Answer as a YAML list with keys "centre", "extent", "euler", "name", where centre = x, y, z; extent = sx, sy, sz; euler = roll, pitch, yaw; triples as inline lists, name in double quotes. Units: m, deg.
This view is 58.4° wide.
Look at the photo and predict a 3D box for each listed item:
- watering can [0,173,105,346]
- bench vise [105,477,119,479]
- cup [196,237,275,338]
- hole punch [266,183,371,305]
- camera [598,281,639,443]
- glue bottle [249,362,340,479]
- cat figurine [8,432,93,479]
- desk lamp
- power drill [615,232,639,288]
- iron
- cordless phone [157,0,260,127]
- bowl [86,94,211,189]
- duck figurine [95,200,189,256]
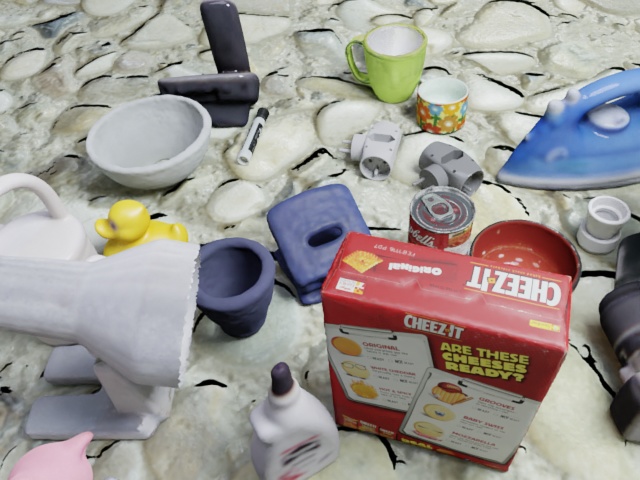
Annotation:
- centre: [-0.278, 0.016, 0.585]
  extent: [0.172, 0.194, 0.101]
  euler: [3, 49, 8]
  name: "watering can"
- centre: [-0.080, 0.216, 0.372]
  extent: [0.207, 0.220, 0.121]
  euler: [5, 49, 9]
  name: "bench vise"
- centre: [-0.100, 0.056, 0.601]
  extent: [0.117, 0.095, 0.092]
  euler: [13, 51, 16]
  name: "cup"
- centre: [0.006, 0.002, 0.643]
  extent: [0.109, 0.091, 0.101]
  euler: [-23, 50, -15]
  name: "hole punch"
- centre: [0.331, 0.099, 0.523]
  extent: [0.143, 0.101, 0.136]
  euler: [-7, 48, -2]
  name: "camera"
- centre: [-0.024, 0.147, 0.461]
  extent: [0.078, 0.173, 0.037]
  euler: [-26, 51, -18]
  name: "glue bottle"
- centre: [-0.233, 0.211, 0.458]
  extent: [0.128, 0.118, 0.067]
  euler: [-21, 50, -13]
  name: "cat figurine"
- centre: [-0.187, 0.089, 0.499]
  extent: [0.203, 0.214, 0.118]
  euler: [-3, 48, 2]
  name: "desk lamp"
- centre: [0.362, -0.026, 0.561]
  extent: [0.075, 0.209, 0.230]
  euler: [14, 51, 17]
  name: "power drill"
- centre: [0.353, -0.150, 0.718]
  extent: [0.258, 0.142, 0.118]
  euler: [-13, 48, -7]
  name: "iron"
- centre: [-0.168, -0.261, 0.830]
  extent: [0.147, 0.185, 0.094]
  euler: [-6, 48, 0]
  name: "cordless phone"
- centre: [-0.225, -0.122, 0.785]
  extent: [0.167, 0.075, 0.167]
  euler: [-2, 48, 3]
  name: "bowl"
- centre: [-0.213, -0.011, 0.676]
  extent: [0.104, 0.086, 0.077]
  euler: [-8, 48, -2]
  name: "duck figurine"
